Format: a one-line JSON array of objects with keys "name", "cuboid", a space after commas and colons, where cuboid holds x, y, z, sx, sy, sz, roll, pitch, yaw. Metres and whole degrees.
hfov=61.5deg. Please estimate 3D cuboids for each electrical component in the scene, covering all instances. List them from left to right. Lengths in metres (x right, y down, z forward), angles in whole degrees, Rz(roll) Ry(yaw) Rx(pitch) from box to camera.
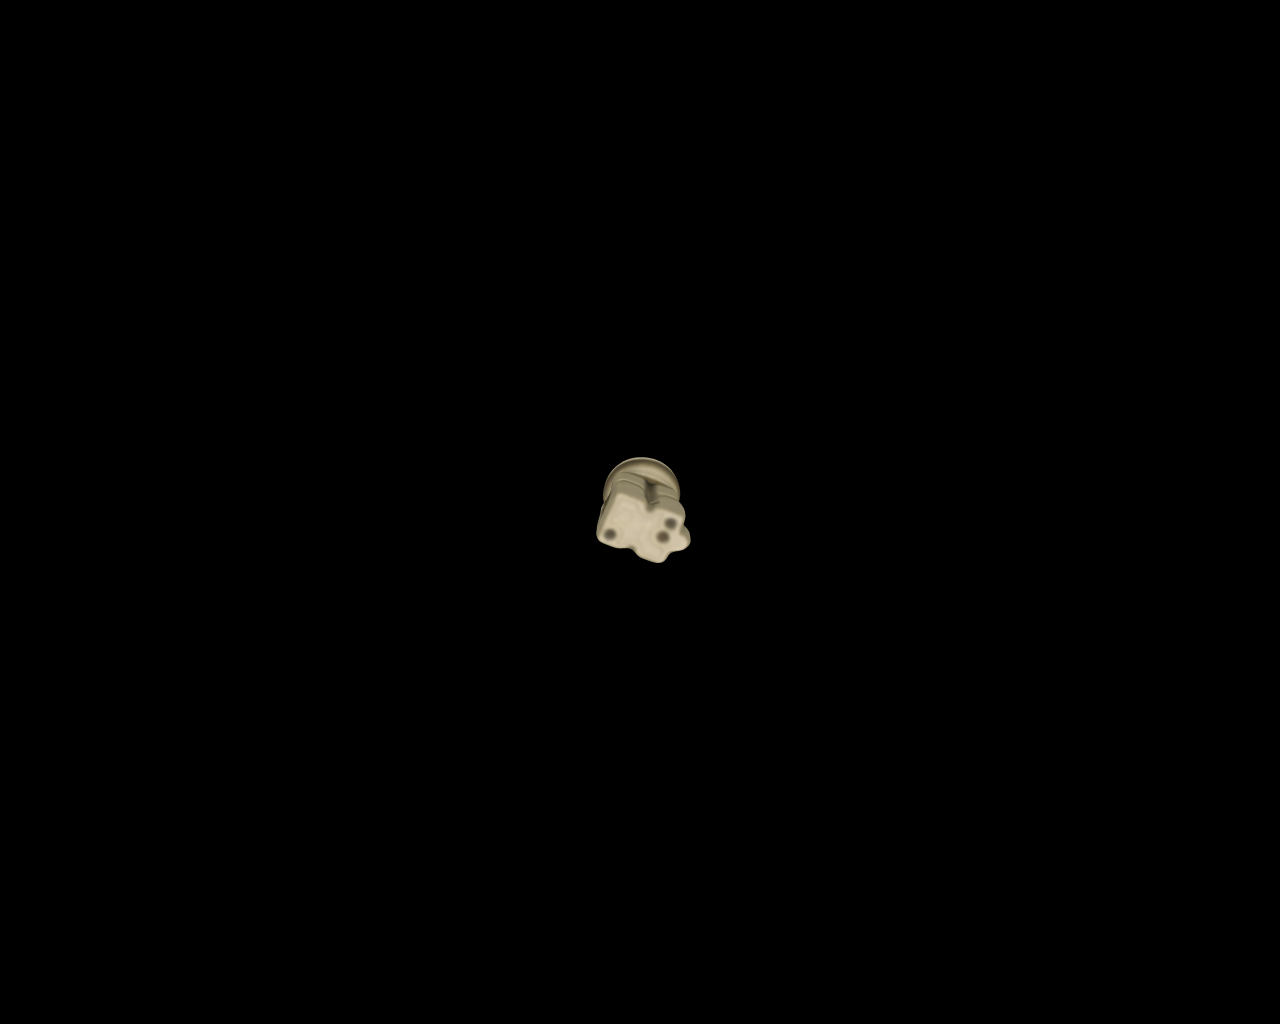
[{"name": "electrical component", "cuboid": [0.001, -0.003, 0.650, 0.066, 0.048, 0.055, 21, 25, -10]}]
